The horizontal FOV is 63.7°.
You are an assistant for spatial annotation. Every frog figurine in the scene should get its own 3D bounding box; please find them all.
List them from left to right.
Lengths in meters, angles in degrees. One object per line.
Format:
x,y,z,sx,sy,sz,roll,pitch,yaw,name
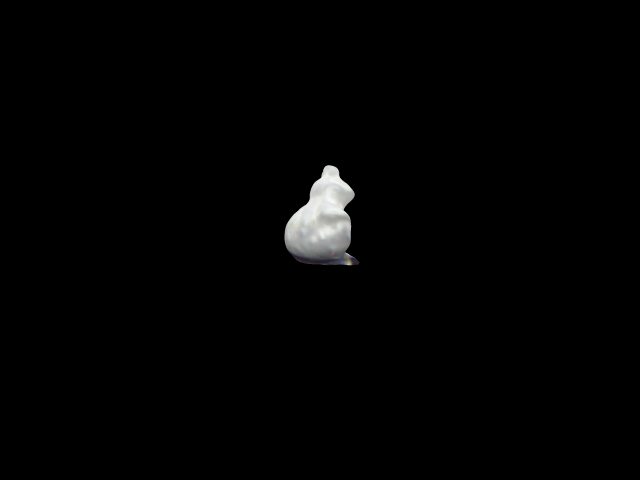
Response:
0.003,-0.043,0.850,0.123,0.158,0.138,-3,9,-18,frog figurine
